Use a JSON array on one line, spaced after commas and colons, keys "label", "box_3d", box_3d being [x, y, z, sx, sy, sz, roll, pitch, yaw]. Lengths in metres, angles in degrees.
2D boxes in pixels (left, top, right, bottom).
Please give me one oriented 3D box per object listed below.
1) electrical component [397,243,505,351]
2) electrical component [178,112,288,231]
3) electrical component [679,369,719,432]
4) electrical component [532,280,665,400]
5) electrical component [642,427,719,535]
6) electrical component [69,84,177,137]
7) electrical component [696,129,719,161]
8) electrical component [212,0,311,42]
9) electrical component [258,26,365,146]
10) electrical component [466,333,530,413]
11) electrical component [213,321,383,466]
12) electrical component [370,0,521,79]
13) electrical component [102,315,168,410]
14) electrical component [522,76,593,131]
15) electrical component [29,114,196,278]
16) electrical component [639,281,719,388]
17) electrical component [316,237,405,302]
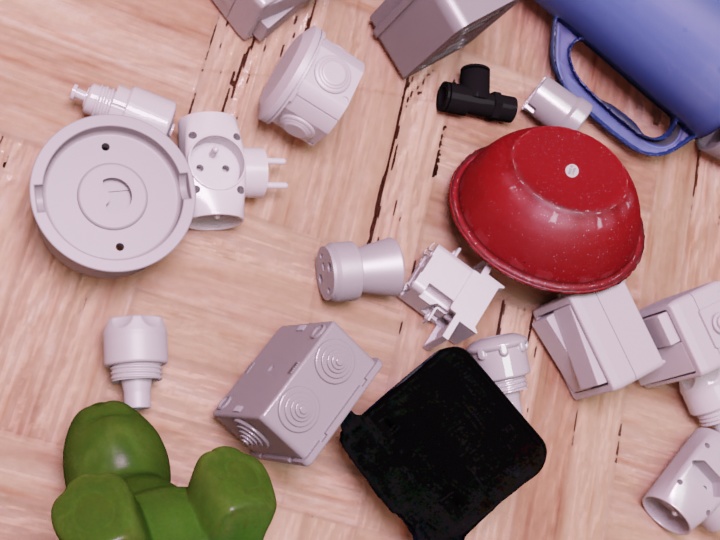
[{"label": "electrical component", "box_3d": [0.067, 0.017, 0.820, 0.064, 0.042, 0.081, 36, 66, -5]}, {"label": "electrical component", "box_3d": [-0.091, -0.071, 0.783, 0.079, 0.044, 0.077, -1, 76, -21]}, {"label": "electrical component", "box_3d": [0.290, 0.110, 0.877, 0.043, 0.043, 0.062, -21, 85, -24]}, {"label": "electrical component", "box_3d": [0.180, 0.048, 0.842, 0.061, 0.062, 0.096, -23, 85, -24]}, {"label": "electrical component", "box_3d": [0.276, 0.180, 0.853, 0.079, 0.043, 0.077, 47, 66, -3]}, {"label": "electrical component", "box_3d": [-0.168, -0.112, 0.768, 0.078, 0.040, 0.040, 21, 70, -14]}, {"label": "electrical component", "box_3d": [0.334, -0.118, 0.947, 0.047, 0.055, 0.055, 28, 69, -16]}, {"label": "electrical component", "box_3d": [-0.061, -0.227, 0.825, 0.096, 0.062, 0.061, -38, 91, -24]}, {"label": "electrical component", "box_3d": [-0.038, -0.136, 0.801, 0.051, 0.080, 0.080, 30, 68, -17]}, {"label": "electrical component", "box_3d": [0.109, 0.081, 0.818, 0.048, 0.048, 0.062, -10, 87, -22]}, {"label": "electrical component", "box_3d": [-0.045, 0.082, 0.732, 0.048, 0.100, 0.099, 46, 65, -18]}, {"label": "electrical component", "box_3d": [0.066, -0.205, 0.838, 0.078, 0.113, 0.057, -32, 92, -24]}, {"label": "electrical component", "box_3d": [-0.151, 0.063, 0.727, 0.043, 0.043, 0.062, 0, 78, -20]}, {"label": "electrical component", "box_3d": [0.164, -0.134, 0.896, 0.046, 0.040, 0.040, 36, 67, -3]}, {"label": "electrical component", "box_3d": [-0.172, -0.046, 0.737, 0.108, 0.060, 0.108, 4, 77, -18]}, {"label": "electrical component", "box_3d": [0.255, 0.052, 0.850, 0.061, 0.096, 0.061, -22, 85, -23]}, {"label": "electrical component", "box_3d": [0.000, 0.000, 0.798, 0.055, 0.045, 0.045, -5, 78, -21]}]
